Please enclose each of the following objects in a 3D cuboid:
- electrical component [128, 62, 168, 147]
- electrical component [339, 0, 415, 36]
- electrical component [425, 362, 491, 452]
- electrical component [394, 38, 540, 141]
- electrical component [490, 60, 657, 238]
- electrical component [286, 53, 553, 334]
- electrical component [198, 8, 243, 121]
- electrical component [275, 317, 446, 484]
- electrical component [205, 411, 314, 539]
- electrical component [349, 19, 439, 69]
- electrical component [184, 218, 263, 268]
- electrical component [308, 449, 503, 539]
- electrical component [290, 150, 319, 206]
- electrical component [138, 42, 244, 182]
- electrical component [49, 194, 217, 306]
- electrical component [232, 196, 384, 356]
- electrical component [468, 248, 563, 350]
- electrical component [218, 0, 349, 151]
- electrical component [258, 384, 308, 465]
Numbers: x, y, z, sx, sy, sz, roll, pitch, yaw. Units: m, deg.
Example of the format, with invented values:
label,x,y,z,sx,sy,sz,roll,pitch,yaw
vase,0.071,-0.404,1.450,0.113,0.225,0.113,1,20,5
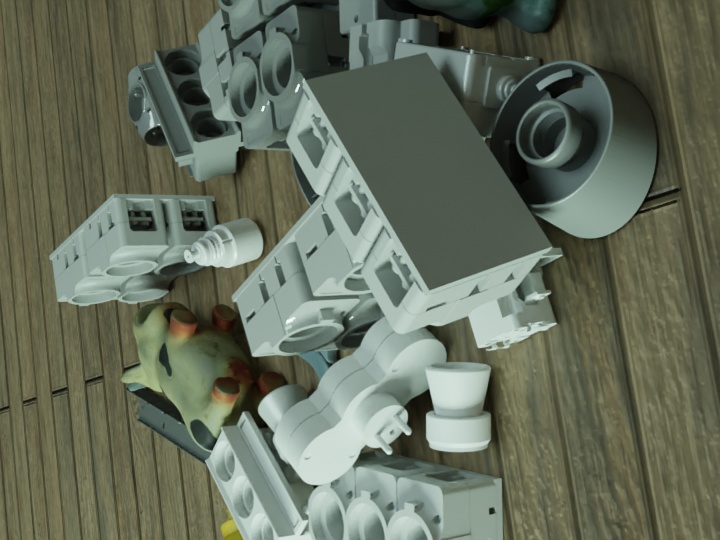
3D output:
label,x,y,z,sx,sy,sz,roll,pitch,yaw
electrical component,-0.202,-0.180,1.102,0.079,0.044,0.077,-43,58,46
electrical component,-0.003,-0.219,0.793,0.047,0.076,0.083,0,91,55
electrical component,0.067,0.093,0.734,0.045,0.045,0.055,2,93,54
electrical component,0.070,-0.114,0.706,0.096,0.062,0.061,25,111,51
electrical component,0.128,-0.074,0.646,0.099,0.064,0.099,-17,66,44
electrical component,0.030,-0.046,0.644,0.150,0.089,0.061,60,150,20
electrical component,-0.109,-0.182,0.964,0.056,0.050,0.089,-31,67,51
electrical component,0.009,0.101,0.765,0.138,0.052,0.074,-45,46,-1
electrical component,-0.076,0.191,0.921,0.121,0.063,0.078,54,130,38
electrical component,0.023,-0.145,0.776,0.078,0.058,0.057,4,92,54
electrical component,-0.124,-0.021,0.975,0.040,0.078,0.040,19,118,42
electrical component,0.029,0.186,0.776,0.150,0.062,0.089,0,91,55
electrical component,-0.010,-0.077,0.814,0.099,0.064,0.099,18,115,45
electrical component,-0.154,-0.148,1.017,0.063,0.079,0.121,100,149,-54
electrical component,-0.232,-0.015,1.097,0.186,0.105,0.060,-29,68,51
electrical component,0.000,0.000,0.772,0.186,0.105,0.060,-44,57,46
electrical component,0.093,0.015,0.697,0.081,0.042,0.063,-33,66,51
electrical component,-0.063,-0.202,0.891,0.105,0.060,0.186,-18,77,53
electrical component,-0.056,0.131,0.908,0.055,0.045,0.045,58,135,34
